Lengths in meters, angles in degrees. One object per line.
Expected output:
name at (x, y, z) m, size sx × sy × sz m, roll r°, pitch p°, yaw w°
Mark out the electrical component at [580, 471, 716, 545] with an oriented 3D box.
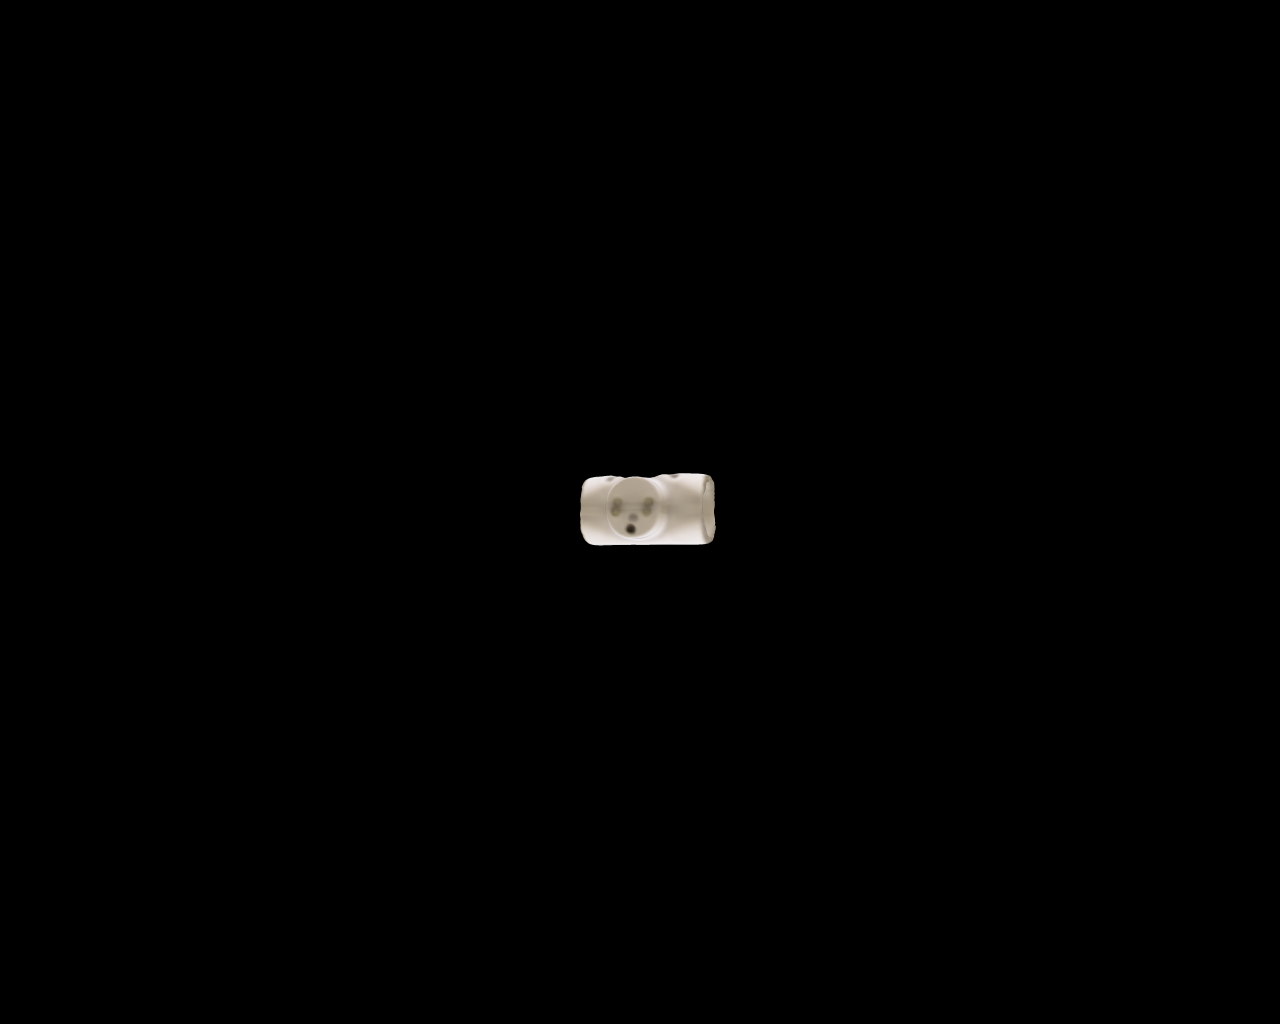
electrical component at (0.001, -0.003, 0.650) m, size 0.077 × 0.044 × 0.079 m, roll -1°, pitch -3°, yaw 15°
